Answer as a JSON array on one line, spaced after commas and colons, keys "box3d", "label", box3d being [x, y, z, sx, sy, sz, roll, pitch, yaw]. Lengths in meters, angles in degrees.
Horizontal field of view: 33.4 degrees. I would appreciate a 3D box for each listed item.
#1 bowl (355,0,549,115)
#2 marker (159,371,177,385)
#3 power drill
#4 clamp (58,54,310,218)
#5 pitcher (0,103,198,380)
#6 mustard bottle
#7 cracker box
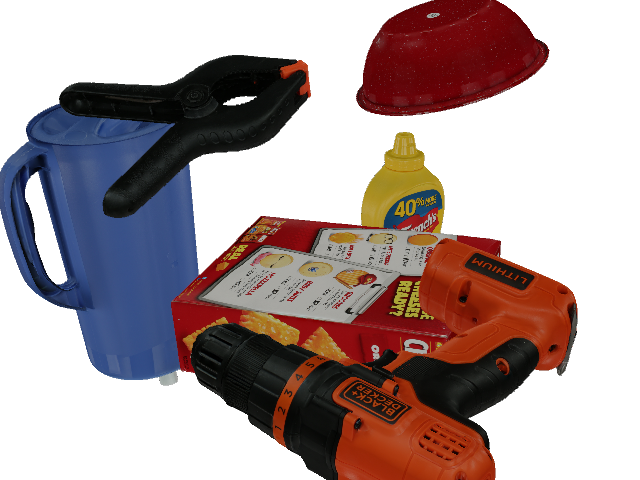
[{"box3d": [0.100, -0.159, 0.869, 0.162, 0.055, 0.162, -15, 24, 7], "label": "bowl"}, {"box3d": [-0.168, 0.091, 1.104, 0.020, 0.121, 0.020, -9, 15, 2], "label": "marker"}, {"box3d": [0.045, 0.066, 0.604, 0.185, 0.057, 0.187, 26, 39, 29], "label": "power drill"}, {"box3d": [-0.093, -0.090, 0.730, 0.171, 0.120, 0.039, -27, -28, -19], "label": "clamp"}, {"box3d": [-0.179, 0.001, 0.937, 0.149, 0.243, 0.145, -4, 26, 3], "label": "pitcher"}, {"box3d": [0.087, -0.019, 1.115, 0.096, 0.192, 0.058, -15, 26, -30], "label": "mustard bottle"}, {"box3d": [0.018, 0.051, 0.828, 0.214, 0.072, 0.164, 6, 27, 21], "label": "cracker box"}]
